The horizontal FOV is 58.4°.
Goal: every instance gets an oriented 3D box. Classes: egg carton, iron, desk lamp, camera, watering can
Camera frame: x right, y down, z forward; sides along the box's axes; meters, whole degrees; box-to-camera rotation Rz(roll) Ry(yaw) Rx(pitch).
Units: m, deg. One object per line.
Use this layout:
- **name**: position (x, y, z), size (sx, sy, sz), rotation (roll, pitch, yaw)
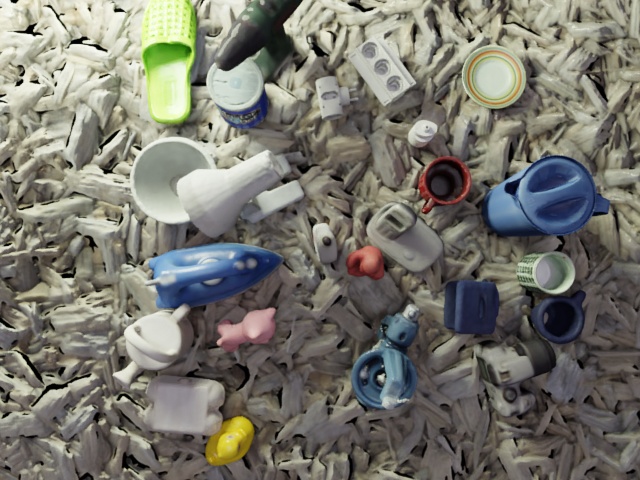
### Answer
- **egg carton**: position (-0.258, 0.315, 1.091), size (0.150, 0.069, 0.107), rotation (4, 87, -2)
- **iron**: position (-0.196, 0.058, 1.071), size (0.258, 0.141, 0.119), rotation (-12, 87, -3)
- **desk lamp**: position (-0.139, -0.093, 1.045), size (0.203, 0.213, 0.118), rotation (-28, 88, -3)
- **camera**: position (0.388, 0.255, 1.104), size (0.137, 0.100, 0.143), rotation (-17, 88, -3)
- **watering can**: position (-0.298, 0.191, 1.034), size (0.101, 0.194, 0.173), rotation (18, 86, -1)

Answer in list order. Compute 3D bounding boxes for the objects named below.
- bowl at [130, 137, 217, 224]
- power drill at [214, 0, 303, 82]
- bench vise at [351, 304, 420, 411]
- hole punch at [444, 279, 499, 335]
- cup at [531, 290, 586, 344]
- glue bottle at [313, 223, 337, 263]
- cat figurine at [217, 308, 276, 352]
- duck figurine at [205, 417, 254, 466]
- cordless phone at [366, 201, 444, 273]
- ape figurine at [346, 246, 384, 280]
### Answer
- **bowl**: position (-0.275, -0.110, 1.110), size (0.167, 0.074, 0.167), rotation (0, 87, -2)
- **power drill**: position (-0.105, -0.376, 1.063), size (0.075, 0.208, 0.230), rotation (36, 86, 0)
- **bench vise**: position (0.122, 0.217, 1.036), size (0.121, 0.219, 0.207), rotation (6, 87, -1)
- **hole punch**: position (0.299, 0.128, 1.112), size (0.101, 0.091, 0.109), rotation (3, 87, -2)
- **cup**: position (0.459, 0.142, 1.115), size (0.091, 0.095, 0.118), rotation (42, 86, 1)
- **glue bottle**: position (0.010, 0.004, 1.066), size (0.037, 0.173, 0.078), rotation (-15, 87, -3)
- **cat figurine**: position (-0.135, 0.171, 1.079), size (0.128, 0.117, 0.067), rotation (-21, 88, -3)
- **duck figurine**: position (-0.173, 0.389, 1.082), size (0.104, 0.086, 0.077), rotation (-41, 89, -4)
- **cordless phone**: position (0.168, -0.010, 1.067), size (0.147, 0.185, 0.094), rotation (37, 86, 0)
- **ape figurine**: position (0.094, 0.047, 1.107), size (0.078, 0.092, 0.076), rotation (44, 86, 1)
